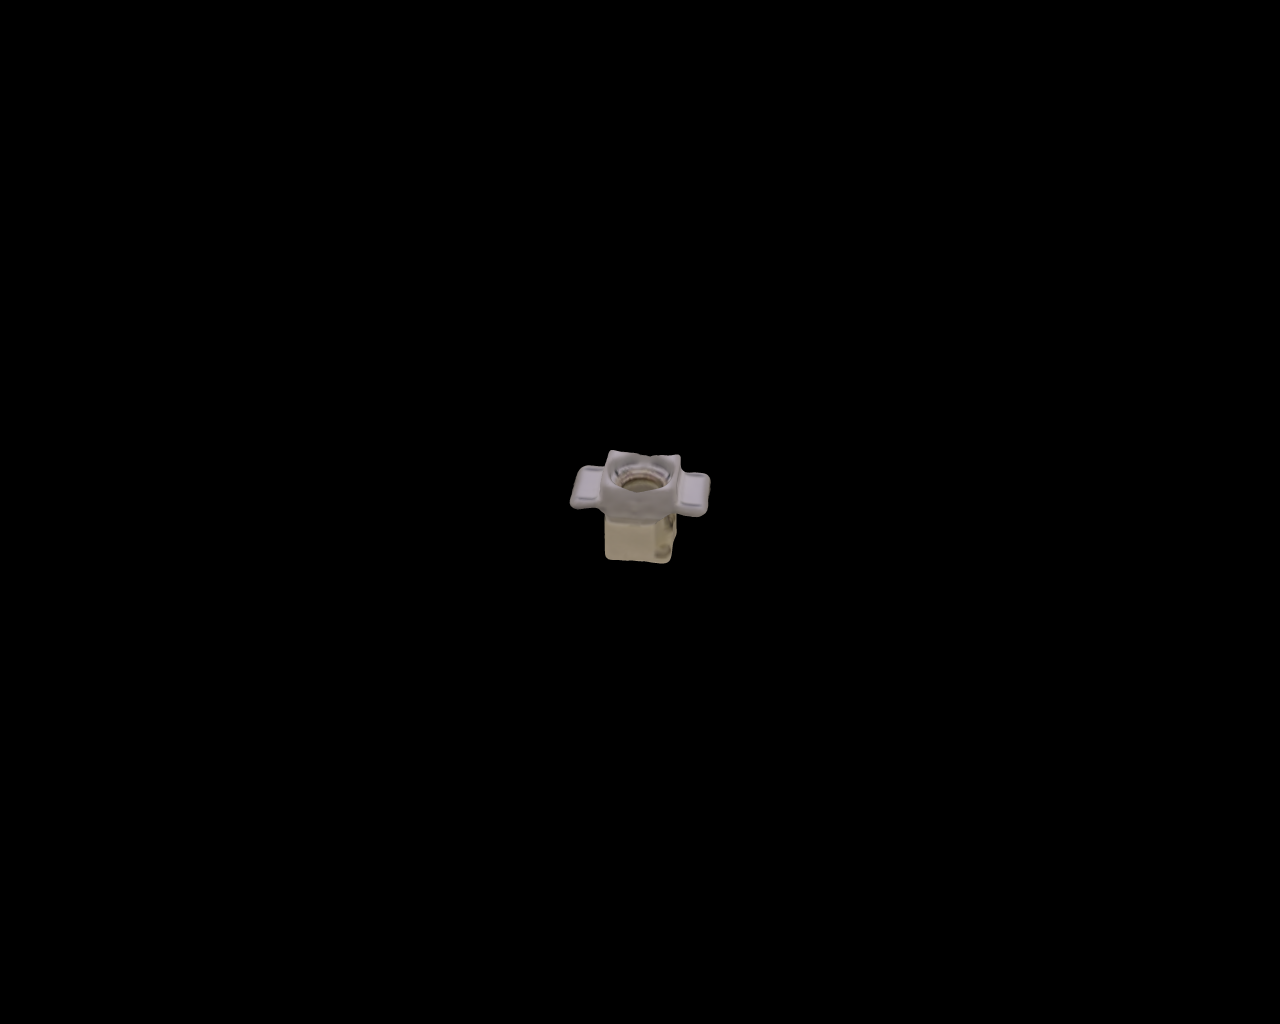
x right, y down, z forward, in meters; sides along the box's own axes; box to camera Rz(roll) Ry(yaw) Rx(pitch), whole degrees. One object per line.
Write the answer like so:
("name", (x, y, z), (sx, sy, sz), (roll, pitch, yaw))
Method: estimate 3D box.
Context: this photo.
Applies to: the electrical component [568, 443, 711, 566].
("electrical component", (0.001, -0.003, 0.650), (0.081, 0.063, 0.042), (5, 36, 7))
